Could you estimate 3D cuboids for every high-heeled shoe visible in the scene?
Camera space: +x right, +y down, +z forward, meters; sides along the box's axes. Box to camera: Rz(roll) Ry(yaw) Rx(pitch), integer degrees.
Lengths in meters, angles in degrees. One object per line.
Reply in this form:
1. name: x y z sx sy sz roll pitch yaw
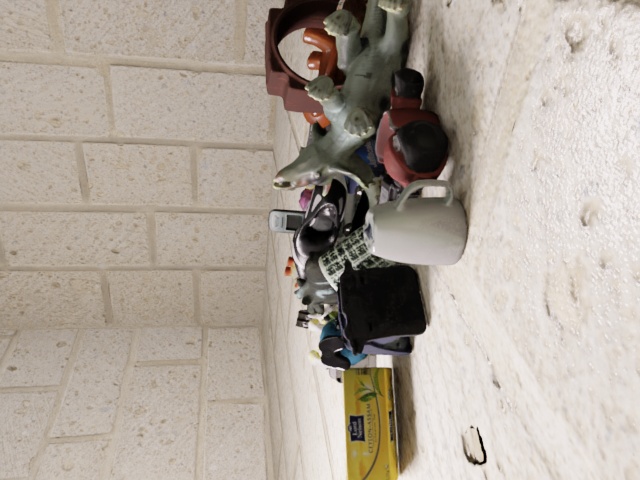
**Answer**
1. high-heeled shoe: -0.002 -0.003 0.988 0.145 0.086 0.248 -94 14 -63

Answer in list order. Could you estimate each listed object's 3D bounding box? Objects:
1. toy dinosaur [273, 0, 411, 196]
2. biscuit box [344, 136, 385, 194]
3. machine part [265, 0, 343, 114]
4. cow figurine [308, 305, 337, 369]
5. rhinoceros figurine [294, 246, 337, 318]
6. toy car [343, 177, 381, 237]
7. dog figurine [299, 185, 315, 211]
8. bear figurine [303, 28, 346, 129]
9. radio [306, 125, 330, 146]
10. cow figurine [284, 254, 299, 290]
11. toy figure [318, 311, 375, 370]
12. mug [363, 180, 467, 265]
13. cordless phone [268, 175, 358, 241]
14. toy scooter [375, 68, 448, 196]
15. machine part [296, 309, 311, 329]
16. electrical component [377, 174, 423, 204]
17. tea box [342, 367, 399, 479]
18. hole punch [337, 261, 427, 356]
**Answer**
1. toy dinosaur: 0.067 -0.240 0.815 0.404 0.131 0.192 -66 -13 -5
2. biscuit box: 0.069 -0.171 0.987 0.062 0.059 0.203 102 165 -46
3. machine part: 0.002 -0.337 0.975 0.087 0.201 0.201 125 145 -72
4. cow figurine: 0.029 0.195 1.138 0.098 0.068 0.167 17 112 42
5. rhinoceros figurine: 0.006 0.089 1.036 0.190 0.112 0.073 93 158 -57
6. toy car: 0.082 -0.026 0.927 0.201 0.056 0.073 104 157 -56
7. dog figurine: 0.002 -0.112 1.238 0.219 0.108 0.191 -151 62 -81
8. bear figurine: -0.002 -0.316 1.085 0.196 0.132 0.120 -62 -16 -15
9. radio: 0.017 -0.239 1.245 0.229 0.073 0.131 109 159 -58
10. cow figurine: -0.025 0.072 1.386 0.085 0.127 0.195 103 179 -47
11. toy figure: 0.048 0.146 0.845 0.180 0.089 0.082 -18 -52 -62
12. mug: 0.109 -0.019 0.627 0.081 0.107 0.109 -103 15 -48
13. cordless phone: -0.010 -0.074 1.076 0.089 0.184 0.146 -101 15 -66
14. toy scooter: 0.113 -0.122 0.709 0.135 0.075 0.184 104 166 -52
15. machine part: 0.002 0.153 1.205 0.039 0.139 0.084 31 127 27
16. electrical component: 0.111 -0.032 0.786 0.075 0.048 0.119 -110 25 -66
17. tea box: 0.077 0.278 0.811 0.098 0.068 0.169 42 -135 -72
18. hole punch: 0.083 0.105 0.770 0.092 0.116 0.142 92 174 -60
